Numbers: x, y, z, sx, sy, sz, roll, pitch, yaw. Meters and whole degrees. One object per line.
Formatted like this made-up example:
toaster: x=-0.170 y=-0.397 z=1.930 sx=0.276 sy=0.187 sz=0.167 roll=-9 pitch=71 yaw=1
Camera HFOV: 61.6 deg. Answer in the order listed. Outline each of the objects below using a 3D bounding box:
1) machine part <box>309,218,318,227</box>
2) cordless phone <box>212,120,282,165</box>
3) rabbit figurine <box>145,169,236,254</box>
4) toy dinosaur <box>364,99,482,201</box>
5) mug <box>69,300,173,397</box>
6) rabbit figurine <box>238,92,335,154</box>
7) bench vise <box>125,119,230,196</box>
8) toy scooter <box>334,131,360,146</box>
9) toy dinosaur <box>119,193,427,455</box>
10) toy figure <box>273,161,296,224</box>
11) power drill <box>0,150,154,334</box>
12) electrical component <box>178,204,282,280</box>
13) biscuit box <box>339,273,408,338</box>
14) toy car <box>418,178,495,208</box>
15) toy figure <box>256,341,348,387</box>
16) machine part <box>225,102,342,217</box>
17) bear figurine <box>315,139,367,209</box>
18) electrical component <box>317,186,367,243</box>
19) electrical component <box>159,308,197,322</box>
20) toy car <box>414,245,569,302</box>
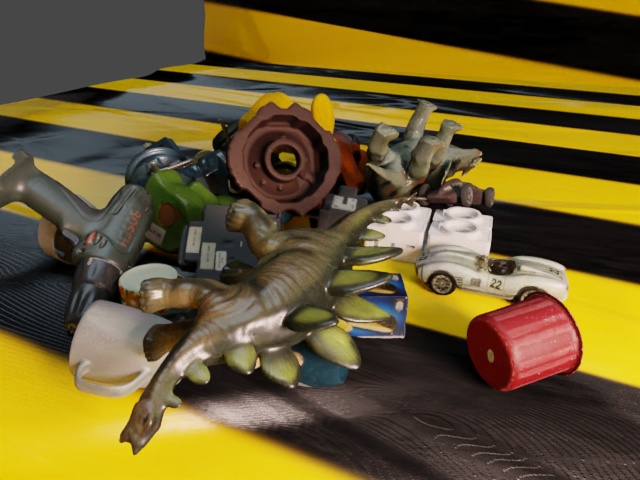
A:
machine part: x=-0.002 y=-0.003 z=0.855 sx=0.084 sy=0.039 sz=0.139 roll=25 pitch=31 yaw=25
cordless phone: x=-0.135 y=-0.179 z=1.104 sx=0.089 sy=0.146 sz=0.184 roll=-40 pitch=10 yaw=11
rabbit figurine: x=-0.172 y=-0.041 z=0.845 sx=0.159 sy=0.121 sz=0.170 roll=19 pitch=16 yaw=26
toy dinosaur: x=0.151 y=-0.127 z=0.961 sx=0.131 sy=0.192 sz=0.405 roll=34 pitch=40 yaw=25
mug: x=-0.191 y=0.116 z=0.548 sx=0.107 sy=0.080 sz=0.110 roll=11 pitch=22 yaw=-3
rabbit figurine: x=-0.037 y=-0.173 z=0.930 sx=0.173 sy=0.121 sz=0.162 roll=33 pitch=57 yaw=11
bench vise: x=-0.264 y=-0.135 z=0.985 sx=0.224 sy=0.128 sz=0.241 roll=-37 pitch=44 yaw=-5
toy scooter: x=0.002 y=-0.222 z=1.272 sx=0.135 sy=0.075 sz=0.184 roll=-11 pitch=24 yaw=-25
toy dinosaur: x=-0.022 y=0.039 z=0.565 sx=0.199 sy=0.104 sz=0.471 roll=18 pitch=39 yaw=20
toy figure: x=-0.071 y=-0.081 z=0.954 sx=0.082 sy=0.089 sz=0.180 roll=11 pitch=24 yaw=9
power drill: x=-0.331 y=-0.013 z=0.689 sx=0.207 sy=0.086 sz=0.232 roll=27 pitch=46 yaw=-7
electrical component: x=-0.120 y=0.014 z=0.722 sx=0.134 sy=0.058 sz=0.115 roll=6 pitch=65 yaw=-3
biscuit box: x=0.003 y=0.078 z=0.655 sx=0.203 sy=0.059 sz=0.063 roll=0 pitch=26 yaw=-1
toy car: x=0.243 y=-0.082 z=0.948 sx=0.089 sy=0.053 sz=0.202 roll=7 pitch=5 yaw=33
toy figure: x=-0.047 y=0.118 z=0.573 sx=0.155 sy=0.064 sz=0.058 roll=7 pitch=61 yaw=20
machine part: x=-0.057 y=-0.121 z=0.830 sx=0.179 sy=0.179 sz=0.056 roll=-8 pitch=0 yaw=-18
bear figurine: x=0.053 y=-0.126 z=1.058 sx=0.120 sy=0.132 sz=0.195 roll=-24 pitch=-17 yaw=23
electrical component: x=0.036 y=-0.045 z=0.853 sx=0.075 sy=0.047 sz=0.119 roll=9 pitch=26 yaw=0
electrical component: x=-0.147 y=0.096 z=0.637 sx=0.078 sy=0.045 sz=0.102 roll=-17 pitch=10 yaw=34
toy car: x=0.231 y=0.047 z=0.735 sx=0.202 sy=0.056 sz=0.073 roll=10 pitch=27 yaw=17
